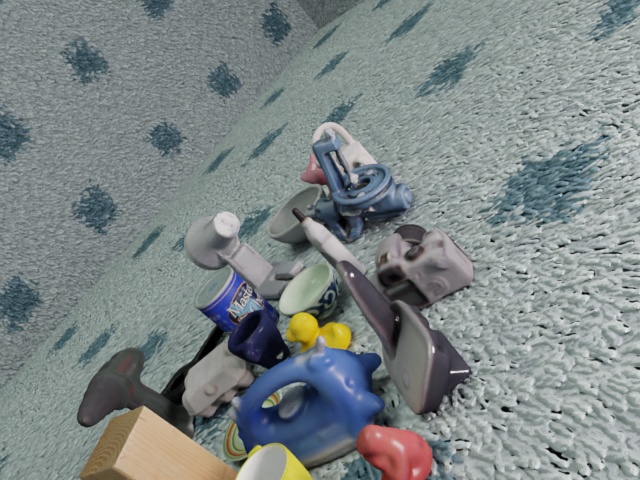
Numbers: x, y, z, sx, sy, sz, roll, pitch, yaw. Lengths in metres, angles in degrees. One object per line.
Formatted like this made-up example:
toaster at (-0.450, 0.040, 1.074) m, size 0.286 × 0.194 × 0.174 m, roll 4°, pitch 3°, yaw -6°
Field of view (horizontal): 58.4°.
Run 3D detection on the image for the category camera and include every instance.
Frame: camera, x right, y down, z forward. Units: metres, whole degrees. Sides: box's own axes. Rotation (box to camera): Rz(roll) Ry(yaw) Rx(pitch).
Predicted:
camera at (0.143, 0.023, 0.869) m, size 0.143 × 0.101 × 0.137 m, roll -30°, pitch 27°, yaw 30°

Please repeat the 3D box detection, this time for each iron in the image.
iron at (-0.041, 0.225, 0.777) m, size 0.258 × 0.142 × 0.118 m, roll -35°, pitch 25°, yaw 21°

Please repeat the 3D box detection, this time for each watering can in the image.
watering can at (0.050, -0.162, 1.220) m, size 0.172 × 0.194 × 0.101 m, roll -19°, pitch 34°, yaw 46°

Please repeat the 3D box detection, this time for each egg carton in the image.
egg carton at (-0.189, 0.258, 1.062) m, size 0.150 × 0.069 × 0.107 m, roll -40°, pitch 23°, yaw 10°

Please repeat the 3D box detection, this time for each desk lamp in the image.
desk lamp at (-0.178, 0.027, 1.251) m, size 0.202 × 0.214 × 0.118 m, roll -10°, pitch 40°, yaw 53°

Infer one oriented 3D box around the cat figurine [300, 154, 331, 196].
cat figurine at (0.018, -0.157, 1.364) m, size 0.127 × 0.118 × 0.067 m, roll -14°, pitch 37°, yaw 50°

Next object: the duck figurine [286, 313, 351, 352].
duck figurine at (-0.009, 0.151, 0.923) m, size 0.104 × 0.086 × 0.077 m, roll -26°, pitch 29°, yaw 37°

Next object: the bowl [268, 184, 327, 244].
bowl at (-0.037, -0.047, 1.324) m, size 0.167 × 0.075 × 0.167 m, roll -36°, pitch 24°, yaw 19°

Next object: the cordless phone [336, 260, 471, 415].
cordless phone at (0.085, 0.112, 0.704) m, size 0.094 × 0.185 × 0.147 m, roll -44°, pitch 23°, yaw 1°

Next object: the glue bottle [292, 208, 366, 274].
glue bottle at (0.009, 0.004, 1.031) m, size 0.037 × 0.173 × 0.078 m, roll -48°, pitch 23°, yaw -9°

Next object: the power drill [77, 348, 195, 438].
power drill at (-0.328, 0.301, 1.040) m, size 0.075 × 0.209 × 0.229 m, roll -41°, pitch 23°, yaw 8°

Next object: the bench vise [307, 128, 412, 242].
bench vise at (0.038, -0.099, 1.098) m, size 0.207 × 0.220 × 0.121 m, roll -35°, pitch 25°, yaw 22°

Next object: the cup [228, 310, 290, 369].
cup at (-0.098, 0.189, 0.994) m, size 0.091 × 0.095 × 0.117 m, roll -40°, pitch 23°, yaw 9°

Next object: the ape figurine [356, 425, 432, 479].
ape figurine at (0.075, 0.236, 0.631) m, size 0.076 × 0.092 × 0.077 m, roll -40°, pitch 23°, yaw 10°
